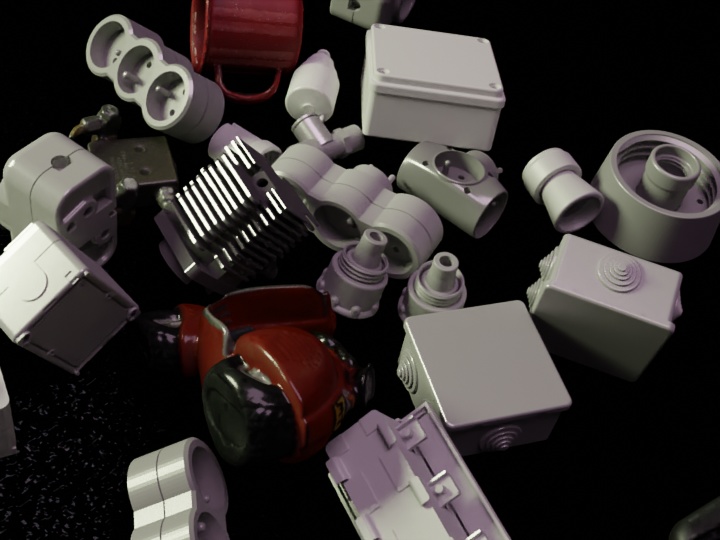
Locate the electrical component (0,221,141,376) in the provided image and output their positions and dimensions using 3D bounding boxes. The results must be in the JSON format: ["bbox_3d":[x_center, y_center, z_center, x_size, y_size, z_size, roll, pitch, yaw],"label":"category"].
[{"bbox_3d":[-0.191,0.019,0.685,0.061,0.096,0.061,-46,67,-5],"label":"electrical component"}]

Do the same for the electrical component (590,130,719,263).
[{"bbox_3d":[0.242,-0.065,0.860,0.108,0.060,0.108,6,49,-7],"label":"electrical component"}]

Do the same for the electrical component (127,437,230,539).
[{"bbox_3d":[-0.114,0.166,0.599,0.074,0.052,0.138,-22,48,11],"label":"electrical component"}]

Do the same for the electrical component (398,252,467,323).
[{"bbox_3d":[0.054,0.014,0.754,0.048,0.062,0.048,6,49,-7],"label":"electrical component"}]

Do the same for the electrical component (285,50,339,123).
[{"bbox_3d":[-0.037,-0.156,0.896,0.040,0.040,0.078,12,48,-1],"label":"electrical component"}]

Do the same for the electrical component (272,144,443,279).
[{"bbox_3d":[0.000,-0.054,0.808,0.138,0.052,0.073,27,50,13],"label":"electrical component"}]

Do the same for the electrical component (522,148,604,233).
[{"bbox_3d":[0.160,-0.063,0.853,0.045,0.045,0.055,-15,54,-22],"label":"electrical component"}]

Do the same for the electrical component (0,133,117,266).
[{"bbox_3d":[-0.205,-0.042,0.728,0.059,0.095,0.054,33,51,17],"label":"electrical component"}]

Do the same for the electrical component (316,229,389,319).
[{"bbox_3d":[0.000,0.000,0.752,0.048,0.062,0.048,17,35,-13],"label":"electrical component"}]

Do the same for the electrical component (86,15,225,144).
[{"bbox_3d":[-0.153,-0.147,0.858,0.138,0.052,0.074,42,12,33],"label":"electrical component"}]

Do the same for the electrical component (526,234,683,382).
[{"bbox_3d":[0.166,0.026,0.743,0.100,0.099,0.048,20,62,6],"label":"electrical component"}]

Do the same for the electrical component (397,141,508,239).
[{"bbox_3d":[0.082,-0.070,0.844,0.077,0.044,0.079,36,45,22],"label":"electrical component"}]

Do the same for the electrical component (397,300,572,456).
[{"bbox_3d":[0.079,0.074,0.716,0.100,0.048,0.099,-8,52,-17],"label":"electrical component"}]

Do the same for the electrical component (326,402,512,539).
[{"bbox_3d":[0.032,0.145,0.628,0.079,0.063,0.121,-38,57,10],"label":"electrical component"}]

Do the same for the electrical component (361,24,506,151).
[{"bbox_3d":[0.057,-0.151,0.887,0.109,0.056,0.108,7,35,-6],"label":"electrical component"}]

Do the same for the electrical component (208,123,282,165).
[{"bbox_3d":[-0.089,-0.088,0.829,0.046,0.040,0.040,35,52,25],"label":"electrical component"}]

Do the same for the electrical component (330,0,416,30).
[{"bbox_3d":[0.021,-0.265,0.993,0.059,0.053,0.095,25,50,10],"label":"electrical component"}]

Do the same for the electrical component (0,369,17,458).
[{"bbox_3d":[-0.275,0.048,0.660,0.089,0.061,0.150,-14,54,-22],"label":"electrical component"}]
